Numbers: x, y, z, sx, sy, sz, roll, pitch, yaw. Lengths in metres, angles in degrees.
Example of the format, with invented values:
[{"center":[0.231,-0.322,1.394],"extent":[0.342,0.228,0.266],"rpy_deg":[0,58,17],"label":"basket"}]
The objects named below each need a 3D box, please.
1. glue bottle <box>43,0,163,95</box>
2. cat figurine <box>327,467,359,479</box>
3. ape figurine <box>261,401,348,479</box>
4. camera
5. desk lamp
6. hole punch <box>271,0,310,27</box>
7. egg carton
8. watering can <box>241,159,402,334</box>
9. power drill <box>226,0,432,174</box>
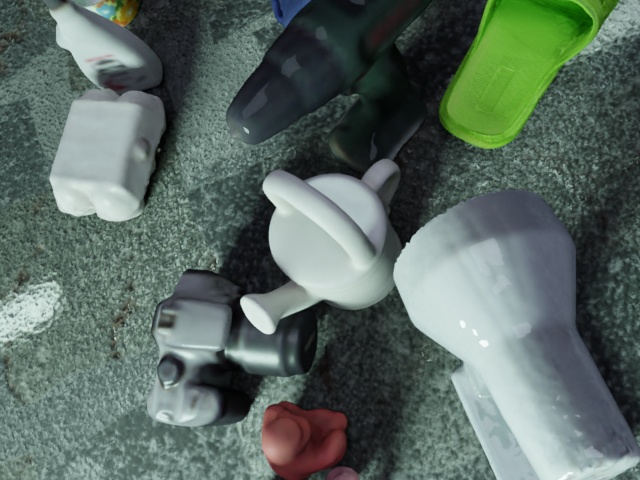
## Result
[{"center":[-0.242,-0.215,0.614],"extent":[0.078,0.173,0.037],"rpy_deg":[-14,72,11],"label":"glue bottle"},{"center":[-0.031,0.237,0.466],"extent":[0.127,0.118,0.067],"rpy_deg":[-21,71,8],"label":"cat figurine"},{"center":[-0.022,0.172,0.495],"extent":[0.077,0.092,0.076],"rpy_deg":[42,88,21],"label":"ape figurine"},{"center":[-0.078,0.102,0.524],"extent":[0.136,0.101,0.143],"rpy_deg":[3,76,16],"label":"camera"},{"center":[0.146,0.089,0.409],"extent":[0.118,0.214,0.203],"rpy_deg":[-25,70,7],"label":"desk lamp"},{"center":[-0.008,-0.279,0.614],"extent":[0.101,0.091,0.108],"rpy_deg":[-16,72,10],"label":"hole punch"},{"center":[-0.230,-0.095,0.633],"extent":[0.107,0.069,0.150],"rpy_deg":[6,77,16],"label":"egg carton"},{"center":[0.006,0.003,0.479],"extent":[0.100,0.194,0.173],"rpy_deg":[15,79,18],"label":"watering can"},{"center":[0.032,-0.140,0.503],"extent":[0.075,0.209,0.230],"rpy_deg":[36,87,21],"label":"power drill"}]
